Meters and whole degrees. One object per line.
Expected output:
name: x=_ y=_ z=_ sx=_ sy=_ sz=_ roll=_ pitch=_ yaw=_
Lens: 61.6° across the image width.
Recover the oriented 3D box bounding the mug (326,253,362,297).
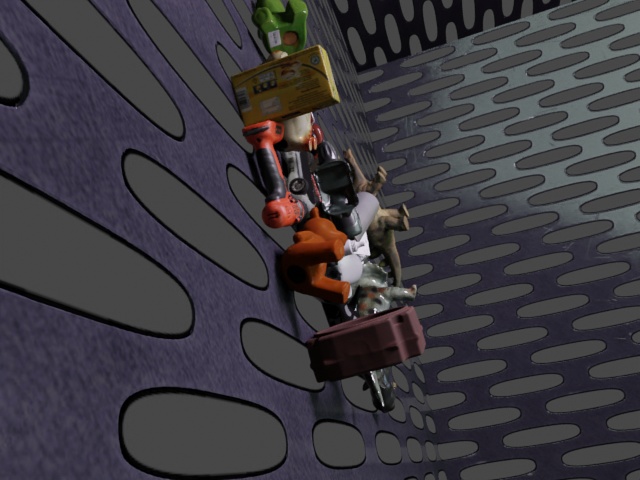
mug: x=0.046 y=0.085 z=1.246 sx=0.107 sy=0.081 sz=0.109 roll=-15 pitch=101 yaw=-67

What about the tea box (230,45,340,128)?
tea box: x=-0.060 y=-0.266 z=0.950 sx=0.068 sy=0.170 sz=0.098 roll=-35 pitch=111 yaw=-77

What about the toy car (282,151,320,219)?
toy car: x=-0.044 y=-0.139 z=1.143 sx=0.073 sy=0.056 sz=0.202 roll=47 pitch=29 yaw=-53

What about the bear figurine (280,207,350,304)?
bear figurine: x=0.009 y=0.021 z=0.982 sx=0.196 sy=0.132 sz=0.120 roll=-48 pitch=135 yaw=-57

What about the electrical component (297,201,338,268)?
electrical component: x=-0.002 y=-0.004 z=1.162 sx=0.134 sy=0.058 sz=0.114 roll=-86 pitch=156 yaw=-57

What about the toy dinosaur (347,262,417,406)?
toy dinosaur: x=0.114 y=0.194 z=1.273 sx=0.405 sy=0.192 sz=0.131 roll=-60 pitch=157 yaw=-51

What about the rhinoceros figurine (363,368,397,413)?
rhinoceros figurine: x=0.140 y=0.352 z=1.359 sx=0.112 sy=0.073 sz=0.190 roll=-65 pitch=142 yaw=-55

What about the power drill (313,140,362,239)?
power drill: x=0.030 y=-0.115 z=1.135 sx=0.207 sy=0.086 sz=0.232 roll=139 pitch=-64 yaw=-88

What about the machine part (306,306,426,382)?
machine part: x=0.086 y=0.187 z=0.991 sx=0.201 sy=0.202 sz=0.087 roll=10 pitch=63 yaw=-76

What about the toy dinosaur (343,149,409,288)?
toy dinosaur: x=0.163 y=-0.046 z=1.586 sx=0.471 sy=0.199 sz=0.105 roll=63 pitch=23 yaw=-7

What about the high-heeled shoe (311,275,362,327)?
high-heeled shoe: x=0.012 y=0.149 z=1.101 sx=0.248 sy=0.086 sz=0.145 roll=15 pitch=97 yaw=-51

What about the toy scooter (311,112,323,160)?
toy scooter: x=-0.038 y=-0.279 z=1.290 sx=0.135 sy=0.075 sz=0.183 roll=-33 pitch=103 yaw=-75

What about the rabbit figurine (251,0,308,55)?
rabbit figurine: x=-0.089 y=-0.492 z=1.230 sx=0.158 sy=0.121 sz=0.170 roll=64 pitch=1 yaw=-54

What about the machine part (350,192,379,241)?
machine part: x=0.088 y=-0.048 z=1.366 sx=0.243 sy=0.079 sz=0.079 roll=-56 pitch=134 yaw=-43

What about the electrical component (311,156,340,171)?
electrical component: x=0.002 y=-0.183 z=1.316 sx=0.045 sy=0.102 sz=0.078 roll=46 pitch=53 yaw=-52

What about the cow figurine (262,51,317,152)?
cow figurine: x=-0.074 y=-0.270 z=1.061 sx=0.085 sy=0.127 sz=0.194 roll=-64 pitch=152 yaw=-70
